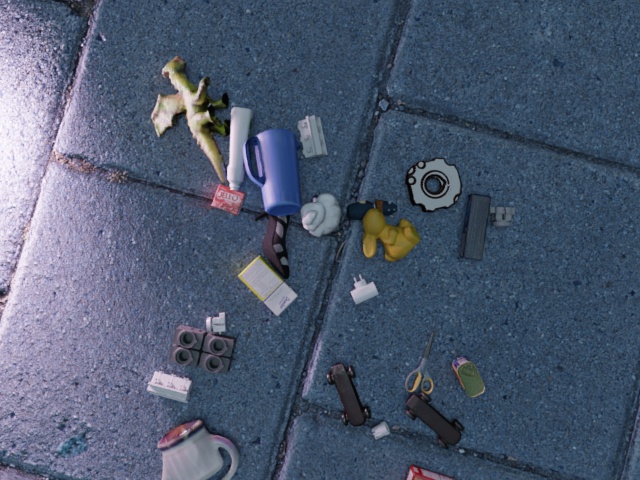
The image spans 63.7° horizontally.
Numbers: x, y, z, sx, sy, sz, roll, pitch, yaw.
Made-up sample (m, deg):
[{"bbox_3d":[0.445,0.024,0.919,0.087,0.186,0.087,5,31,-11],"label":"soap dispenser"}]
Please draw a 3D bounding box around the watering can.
[{"bbox_3d":[-0.420,0.690,1.564,0.347,0.104,0.225,-29,87,1],"label":"watering can"}]

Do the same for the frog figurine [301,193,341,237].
[{"bbox_3d":[0.005,-0.078,1.554,0.123,0.159,0.137,27,91,1],"label":"frog figurine"}]

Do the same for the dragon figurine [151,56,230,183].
[{"bbox_3d":[-0.415,-0.378,1.623,0.242,0.123,0.409,-2,95,19],"label":"dragon figurine"}]
